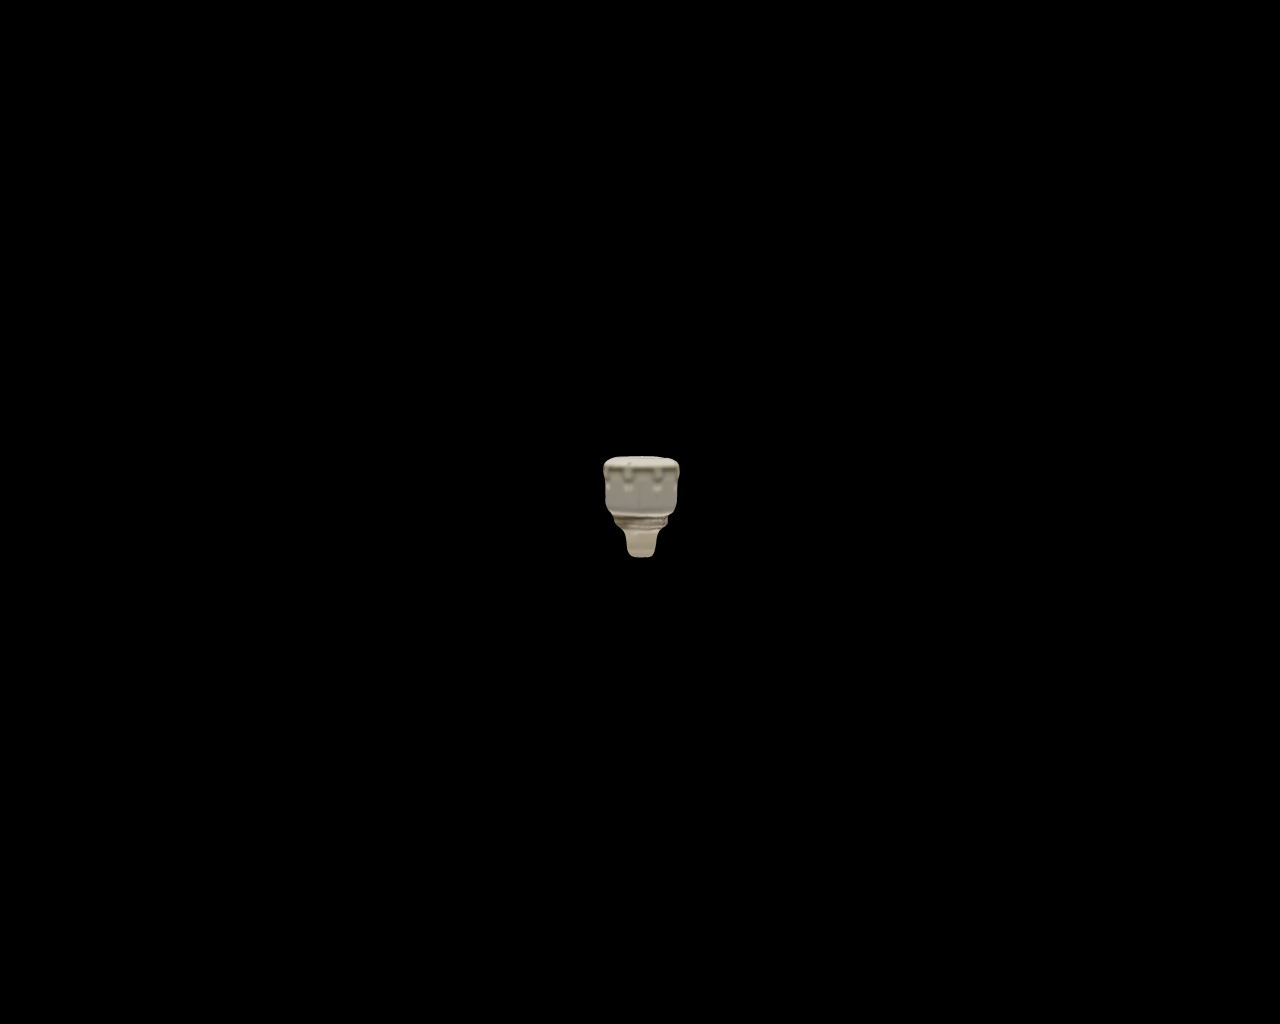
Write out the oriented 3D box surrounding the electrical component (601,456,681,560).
[{"bbox_3d":[0.001,-0.003,0.650,0.048,0.062,0.048,0,5,0],"label":"electrical component"}]
